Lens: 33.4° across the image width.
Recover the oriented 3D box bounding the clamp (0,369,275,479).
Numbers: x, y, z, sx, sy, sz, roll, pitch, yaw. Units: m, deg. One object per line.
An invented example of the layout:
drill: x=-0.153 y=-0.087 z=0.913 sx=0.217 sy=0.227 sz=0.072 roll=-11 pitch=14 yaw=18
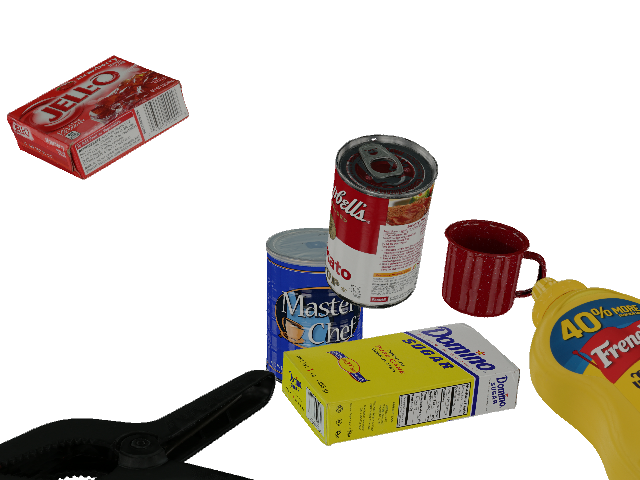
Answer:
clamp: x=-0.095 y=0.120 z=0.584 sx=0.209 sy=0.036 sz=0.165 roll=-1 pitch=21 yaw=-14

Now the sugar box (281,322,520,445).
sugar box: x=0.066 y=0.115 z=0.885 sx=0.176 sy=0.048 sz=0.093 roll=-10 pitch=26 yaw=-22

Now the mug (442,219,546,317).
mug: x=0.192 y=0.034 z=1.188 sx=0.117 sy=0.081 sz=0.093 roll=6 pitch=25 yaw=2

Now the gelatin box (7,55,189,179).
gelatin box: x=-0.141 y=-0.080 z=0.675 sx=0.089 sy=0.030 sz=0.073 roll=-36 pitch=42 yaw=-30

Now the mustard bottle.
mustard bottle: x=0.177 y=0.079 z=0.619 sx=0.096 sy=0.058 sz=0.192 roll=-15 pitch=34 yaw=-14

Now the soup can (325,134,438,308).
soup can: x=0.040 y=-0.012 z=0.732 sx=0.068 sy=0.102 sz=0.068 roll=3 pitch=40 yaw=-3

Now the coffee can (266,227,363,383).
coffee can: x=-0.006 y=0.069 z=1.106 sx=0.103 sy=0.140 sz=0.103 roll=1 pitch=19 yaw=0
